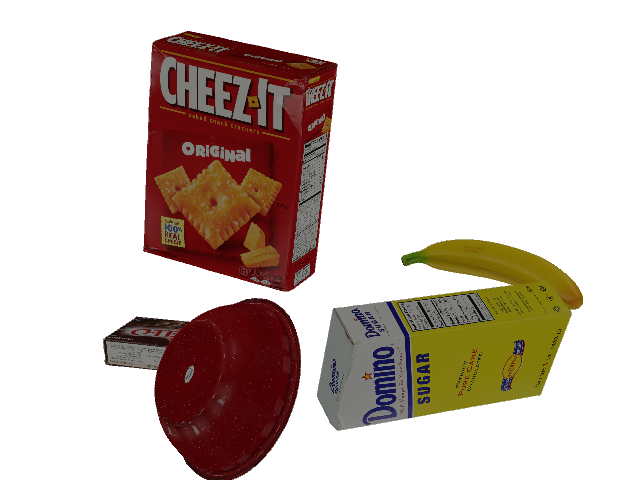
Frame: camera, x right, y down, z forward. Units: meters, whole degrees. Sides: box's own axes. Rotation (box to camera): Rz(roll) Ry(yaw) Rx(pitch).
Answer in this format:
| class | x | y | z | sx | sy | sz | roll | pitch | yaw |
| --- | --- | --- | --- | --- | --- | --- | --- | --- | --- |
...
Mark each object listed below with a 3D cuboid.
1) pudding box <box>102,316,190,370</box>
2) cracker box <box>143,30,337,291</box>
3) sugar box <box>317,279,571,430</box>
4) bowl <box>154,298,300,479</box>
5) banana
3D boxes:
| class | x | y | z | sx | sy | sz | roll | pitch | yaw |
| --- | --- | --- | --- | --- | --- | --- | --- | --- | --- |
| pudding box | -0.194 | 0.126 | 1.298 | 0.114 | 0.039 | 0.090 | 2 | 13 | 17 |
| cracker box | -0.081 | -0.074 | 1.007 | 0.164 | 0.214 | 0.072 | 16 | 26 | 21 |
| sugar box | 0.090 | 0.085 | 0.790 | 0.176 | 0.093 | 0.048 | -9 | 41 | -21 |
| bowl | -0.091 | 0.118 | 0.899 | 0.055 | 0.162 | 0.162 | 25 | -16 | -39 |
| banana | 0.183 | 0.032 | 1.086 | 0.198 | 0.037 | 0.069 | 12 | 39 | 34 |
